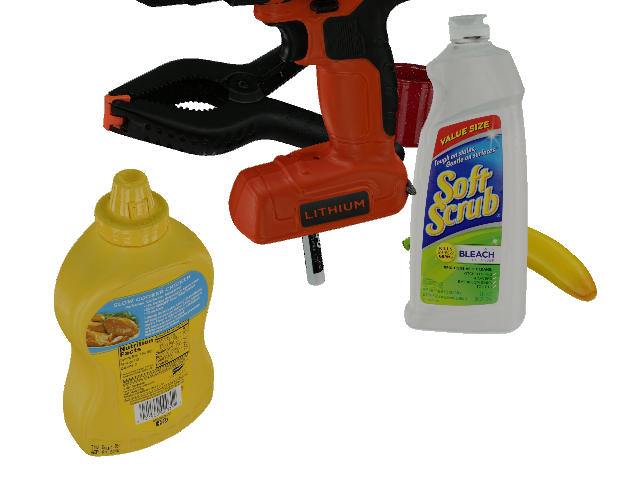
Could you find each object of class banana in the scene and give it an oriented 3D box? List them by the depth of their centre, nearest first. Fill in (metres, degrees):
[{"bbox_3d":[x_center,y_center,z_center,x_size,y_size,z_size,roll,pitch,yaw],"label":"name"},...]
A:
[{"bbox_3d":[0.184,0.010,1.054,0.198,0.069,0.037,15,-31,26],"label":"banana"}]

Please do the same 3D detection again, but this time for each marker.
[{"bbox_3d":[-0.011,-0.008,1.100,0.020,0.121,0.020,-5,32,3],"label":"marker"}]

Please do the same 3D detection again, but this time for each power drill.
[{"bbox_3d":[-0.015,-0.091,0.574,0.184,0.188,0.057,-12,37,-17],"label":"power drill"}]

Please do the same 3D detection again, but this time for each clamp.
[{"bbox_3d":[-0.050,-0.095,0.778,0.209,0.036,0.165,-12,48,-25],"label":"clamp"}]

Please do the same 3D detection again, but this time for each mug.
[{"bbox_3d":[0.110,-0.161,1.260,0.093,0.081,0.117,23,28,37],"label":"mug"}]

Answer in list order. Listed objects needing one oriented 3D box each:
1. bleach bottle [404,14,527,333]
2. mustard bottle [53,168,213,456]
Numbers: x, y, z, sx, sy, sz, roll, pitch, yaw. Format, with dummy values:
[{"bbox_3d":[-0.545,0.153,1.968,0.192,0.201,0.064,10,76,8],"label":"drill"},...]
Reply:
[{"bbox_3d":[0.115,-0.053,0.860,0.103,0.251,0.068,2,15,20],"label":"bleach bottle"},{"bbox_3d":[-0.110,0.040,0.637,0.096,0.192,0.058,-20,45,-28],"label":"mustard bottle"}]
